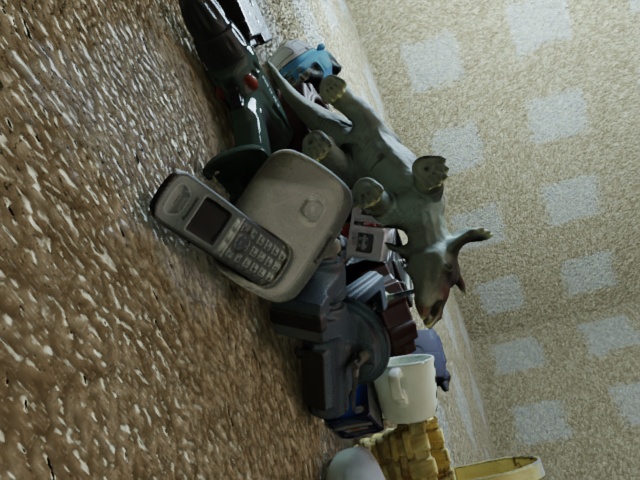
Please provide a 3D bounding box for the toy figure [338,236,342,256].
[{"bbox_3d":[-0.002,-0.001,0.802,0.154,0.058,0.064,47,41,-58],"label":"toy figure"}]

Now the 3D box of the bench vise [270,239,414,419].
[{"bbox_3d":[0.030,0.087,0.665,0.240,0.129,0.223,-25,105,-57],"label":"bench vise"}]

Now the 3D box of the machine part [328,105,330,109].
[{"bbox_3d":[-0.015,-0.231,0.994,0.039,0.084,0.139,45,10,-3],"label":"machine part"}]

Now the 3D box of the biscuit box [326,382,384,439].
[{"bbox_3d":[0.041,0.167,0.756,0.059,0.063,0.203,55,22,-44],"label":"biscuit box"}]

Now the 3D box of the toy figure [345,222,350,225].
[{"bbox_3d":[0.037,-0.115,1.016,0.089,0.082,0.180,49,25,-63],"label":"toy figure"}]

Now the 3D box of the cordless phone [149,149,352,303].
[{"bbox_3d":[-0.065,-0.036,0.512,0.089,0.146,0.184,27,-9,42],"label":"cordless phone"}]

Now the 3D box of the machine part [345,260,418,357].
[{"bbox_3d":[0.096,0.113,0.880,0.179,0.056,0.179,160,-90,-76],"label":"machine part"}]

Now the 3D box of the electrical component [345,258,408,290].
[{"bbox_3d":[0.110,0.067,0.976,0.048,0.119,0.074,-52,133,-38],"label":"electrical component"}]

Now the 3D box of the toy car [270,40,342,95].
[{"bbox_3d":[-0.039,-0.296,0.944,0.103,0.109,0.162,48,30,-3],"label":"toy car"}]

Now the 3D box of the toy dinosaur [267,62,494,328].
[{"bbox_3d":[0.078,-0.086,0.700,0.405,0.131,0.192,58,8,31],"label":"toy dinosaur"}]

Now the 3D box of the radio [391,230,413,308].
[{"bbox_3d":[0.163,0.065,1.251,0.230,0.073,0.131,-69,138,-65],"label":"radio"}]

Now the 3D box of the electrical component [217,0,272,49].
[{"bbox_3d":[-0.120,-0.320,0.752,0.134,0.058,0.114,-74,145,-62],"label":"electrical component"}]

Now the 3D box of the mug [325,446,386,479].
[{"bbox_3d":[0.048,0.296,0.614,0.109,0.081,0.107,63,9,-13],"label":"mug"}]

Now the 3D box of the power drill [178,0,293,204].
[{"bbox_3d":[-0.098,-0.149,0.627,0.231,0.086,0.207,55,16,-53],"label":"power drill"}]

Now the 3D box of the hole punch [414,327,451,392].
[{"bbox_3d":[0.197,0.246,1.112,0.092,0.116,0.142,42,33,-46],"label":"hole punch"}]

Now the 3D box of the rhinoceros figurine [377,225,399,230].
[{"bbox_3d":[0.130,-0.059,1.230,0.190,0.112,0.073,3,86,-60],"label":"rhinoceros figurine"}]

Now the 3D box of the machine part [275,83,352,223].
[{"bbox_3d":[-0.012,-0.129,0.857,0.200,0.087,0.201,50,26,-52],"label":"machine part"}]
